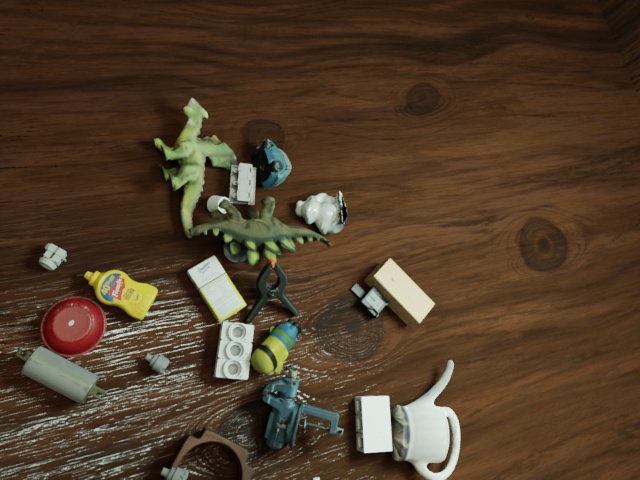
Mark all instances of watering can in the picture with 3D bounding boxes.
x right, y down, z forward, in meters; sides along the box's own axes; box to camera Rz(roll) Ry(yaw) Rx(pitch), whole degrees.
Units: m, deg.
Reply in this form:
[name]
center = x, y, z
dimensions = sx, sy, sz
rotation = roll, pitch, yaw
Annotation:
[watering can]
center = 0.317, 0.536, 1.547
dimensions = 0.224, 0.102, 0.353
rotation = 8, 72, -15

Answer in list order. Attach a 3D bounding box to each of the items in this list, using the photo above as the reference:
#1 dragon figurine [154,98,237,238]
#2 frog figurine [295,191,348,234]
[dragon figurine]
center = -0.363, -0.230, 1.582
dimensions = 0.245, 0.121, 0.409
rotation = -18, 94, -30
[frog figurine]
center = 0.005, -0.084, 1.668
dimensions = 0.159, 0.122, 0.138
rotation = -9, 83, 16
